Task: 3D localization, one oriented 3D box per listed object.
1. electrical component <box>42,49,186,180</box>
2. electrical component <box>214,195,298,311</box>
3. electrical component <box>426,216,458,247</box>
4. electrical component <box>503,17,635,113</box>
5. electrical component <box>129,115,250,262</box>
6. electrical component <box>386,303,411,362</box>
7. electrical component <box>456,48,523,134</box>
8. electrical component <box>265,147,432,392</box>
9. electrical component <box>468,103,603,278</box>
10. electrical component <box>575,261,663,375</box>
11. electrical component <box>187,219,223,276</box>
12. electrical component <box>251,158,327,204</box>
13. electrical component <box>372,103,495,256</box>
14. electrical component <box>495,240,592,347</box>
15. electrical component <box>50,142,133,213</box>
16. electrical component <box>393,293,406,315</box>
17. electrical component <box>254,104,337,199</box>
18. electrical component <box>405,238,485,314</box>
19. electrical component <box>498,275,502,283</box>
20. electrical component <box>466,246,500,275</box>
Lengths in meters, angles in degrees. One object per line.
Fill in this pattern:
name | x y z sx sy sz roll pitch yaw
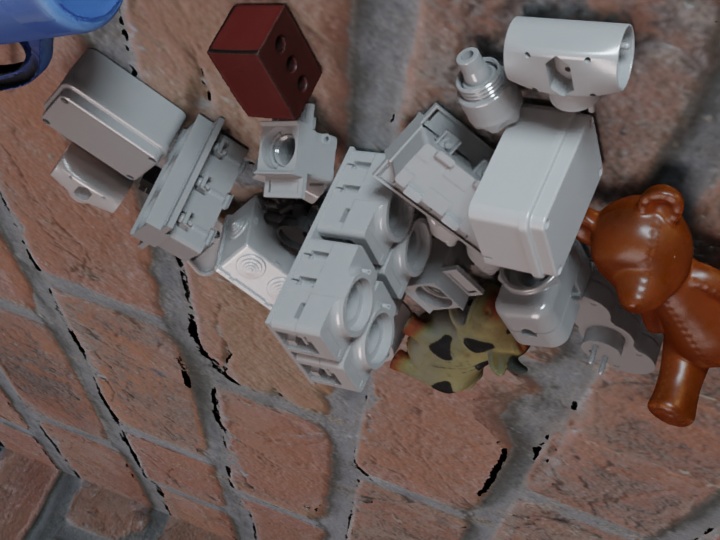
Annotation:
electrical component | -0.233 -0.144 1.013 0.113 0.057 0.078 35 152 -21
electrical component | -0.094 -0.017 1.093 0.100 0.099 0.048 38 123 -26
electrical component | 0.079 -0.041 0.971 0.035 0.035 0.061 15 155 18
electrical component | 0.144 -0.134 0.728 0.077 0.043 0.079 11 151 25
electrical component | -0.156 -0.074 1.007 0.063 0.121 0.079 31 153 -21
electrical component | -0.002 0.063 1.206 0.108 0.060 0.108 19 154 10
electrical component | 0.090 -0.133 0.778 0.043 0.043 0.062 3 145 37
electrical component | 0.000 0.000 0.940 0.060 0.186 0.105 9 151 28
electrical component | 0.133 -0.060 0.800 0.057 0.113 0.078 13 152 28
electrical component | 0.227 0.060 0.992 0.052 0.073 0.138 -5 142 45
electrical component | -0.178 -0.046 1.129 0.095 0.054 0.059 52 174 -24
electrical component | -0.062 -0.089 0.992 0.065 0.044 0.044 27 154 -18
electrical component | 0.082 -0.066 0.873 0.121 0.063 0.078 35 112 -21
electrical component | 0.158 0.011 0.932 0.054 0.095 0.059 4 148 36
electrical component | -0.297 -0.096 1.174 0.077 0.043 0.079 33 154 -18
electrical component | -0.002 0.001 1.087 0.096 0.061 0.061 4 147 36
electrical component | -0.053 -0.100 0.928 0.042 0.081 0.064 5 177 36
electrical component | 0.079 0.002 1.019 0.081 0.063 0.042 -8 141 48
electrical component | 0.156 0.022 1.011 0.062 0.043 0.043 46 167 32
electrical component | 0.117 -0.020 0.972 0.040 0.040 0.078 15 154 17
